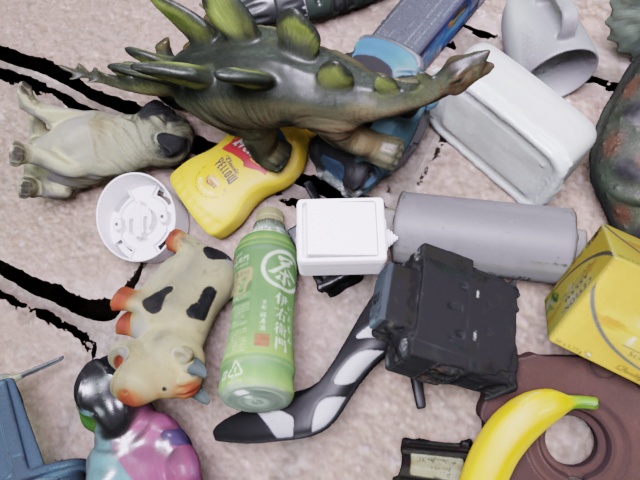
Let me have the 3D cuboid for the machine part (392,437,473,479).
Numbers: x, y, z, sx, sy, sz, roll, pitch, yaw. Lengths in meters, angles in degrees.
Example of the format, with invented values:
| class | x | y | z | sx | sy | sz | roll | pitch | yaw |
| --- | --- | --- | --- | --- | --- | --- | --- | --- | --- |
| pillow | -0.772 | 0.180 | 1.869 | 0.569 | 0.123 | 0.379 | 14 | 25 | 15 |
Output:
| class | x | y | z | sx | sy | sz | roll | pitch | yaw |
| --- | --- | --- | --- | --- | --- | --- | --- | --- | --- |
| machine part | 0.114 | 0.260 | 0.509 | 0.084 | 0.039 | 0.139 | -6 | 78 | 18 |

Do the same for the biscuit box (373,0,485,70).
| class | x | y | z | sx | sy | sz | roll | pitch | yaw |
| --- | --- | --- | --- | --- | --- | --- | --- | --- | --- |
| biscuit box | 0.142 | -0.274 | 0.611 | 0.063 | 0.059 | 0.202 | 40 | 89 | 16 |

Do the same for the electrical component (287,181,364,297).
| class | x | y | z | sx | sy | sz | roll | pitch | yaw |
| --- | --- | --- | --- | --- | --- | --- | --- | --- | --- |
| electrical component | -0.001 | -0.002 | 0.577 | 0.048 | 0.074 | 0.119 | -30 | 77 | 4 |

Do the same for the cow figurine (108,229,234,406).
| class | x | y | z | sx | sy | sz | roll | pitch | yaw |
| --- | --- | --- | --- | --- | --- | --- | --- | --- | --- |
| cow figurine | -0.145 | 0.085 | 0.551 | 0.127 | 0.085 | 0.195 | 19 | 44 | 10 |

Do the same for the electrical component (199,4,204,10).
| class | x | y | z | sx | sy | sz | roll | pitch | yaw |
| --- | --- | --- | --- | --- | --- | --- | --- | --- | --- |
| electrical component | -0.108 | -0.317 | 0.684 | 0.078 | 0.045 | 0.102 | 3 | 79 | 15 |

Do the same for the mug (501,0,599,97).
| class | x | y | z | sx | sy | sz | roll | pitch | yaw |
| --- | --- | --- | --- | --- | --- | --- | --- | --- | --- |
| mug | 0.230 | -0.216 | 0.558 | 0.081 | 0.109 | 0.107 | -16 | 64 | 6 |

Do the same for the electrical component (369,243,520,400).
| class | x | y | z | sx | sy | sz | roll | pitch | yaw |
| --- | --- | --- | --- | --- | --- | --- | --- | --- | --- |
| electrical component | 0.112 | 0.072 | 0.490 | 0.134 | 0.058 | 0.115 | 18 | 56 | -9 |

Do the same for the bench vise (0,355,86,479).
| class | x | y | z | sx | sy | sz | roll | pitch | yaw |
| --- | --- | --- | --- | --- | --- | --- | --- | --- | --- |
| bench vise | -0.298 | 0.234 | 0.539 | 0.129 | 0.223 | 0.241 | -19 | 62 | -25 |

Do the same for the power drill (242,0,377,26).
| class | x | y | z | sx | sy | sz | roll | pitch | yaw |
| --- | --- | --- | --- | --- | --- | --- | --- | --- | --- |
| power drill | -0.006 | -0.366 | 0.649 | 0.232 | 0.086 | 0.207 | -8 | 71 | 5 |

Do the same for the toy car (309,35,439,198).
| class | x | y | z | sx | sy | sz | roll | pitch | yaw |
| --- | --- | --- | --- | --- | --- | --- | --- | --- | --- |
| toy car | 0.065 | -0.123 | 0.569 | 0.109 | 0.103 | 0.161 | 37 | 113 | 40 |

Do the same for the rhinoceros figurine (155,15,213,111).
| class | x | y | z | sx | sy | sz | roll | pitch | yaw |
| --- | --- | --- | --- | --- | --- | --- | --- | --- | --- |
| rhinoceros figurine | -0.117 | -0.198 | 0.630 | 0.190 | 0.112 | 0.073 | -8 | 46 | 24 |

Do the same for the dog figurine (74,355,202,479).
| class | x | y | z | sx | sy | sz | roll | pitch | yaw |
| --- | --- | --- | --- | --- | --- | --- | --- | --- | --- |
| dog figurine | -0.184 | 0.220 | 0.559 | 0.108 | 0.191 | 0.219 | -30 | 42 | -13 |

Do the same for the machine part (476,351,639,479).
| class | x | y | z | sx | sy | sz | roll | pitch | yaw |
| --- | --- | --- | --- | --- | --- | --- | --- | --- | --- |
| machine part | 0.231 | 0.185 | 0.494 | 0.179 | 0.056 | 0.179 | -3 | 78 | 14 |

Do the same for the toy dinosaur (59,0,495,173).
| class | x | y | z | sx | sy | sz | roll | pitch | yaw |
| --- | --- | --- | --- | --- | --- | --- | --- | --- | --- |
| toy dinosaur | -0.075 | -0.145 | 0.494 | 0.472 | 0.198 | 0.105 | 7 | 78 | 40 |

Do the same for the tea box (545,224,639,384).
| class | x | y | z | sx | sy | sz | roll | pitch | yaw |
| --- | --- | --- | --- | --- | --- | --- | --- | --- | --- |
| tea box | 0.292 | 0.071 | 0.451 | 0.170 | 0.068 | 0.098 | 25 | 122 | 6 |

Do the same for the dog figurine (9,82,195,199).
| class | x | y | z | sx | sy | sz | roll | pitch | yaw |
| --- | --- | --- | --- | --- | --- | --- | --- | --- | --- |
| dog figurine | -0.259 | -0.102 | 0.659 | 0.190 | 0.172 | 0.121 | 4 | 81 | -21 |

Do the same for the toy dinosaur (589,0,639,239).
| class | x | y | z | sx | sy | sz | roll | pitch | yaw |
| --- | --- | --- | --- | --- | --- | --- | --- | --- | --- |
| toy dinosaur | 0.329 | -0.103 | 0.502 | 0.192 | 0.131 | 0.404 | 25 | 93 | 24 |

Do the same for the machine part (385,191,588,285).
| class | x | y | z | sx | sy | sz | roll | pitch | yaw |
| --- | --- | --- | --- | --- | --- | --- | --- | --- | --- |
| machine part | 0.160 | -0.002 | 0.539 | 0.243 | 0.079 | 0.079 | 8 | 80 | 13 |

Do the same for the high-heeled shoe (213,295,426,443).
| class | x | y | z | sx | sy | sz | roll | pitch | yaw |
| --- | --- | --- | --- | --- | --- | --- | --- | --- | --- |
| high-heeled shoe | -0.001 | 0.119 | 0.550 | 0.249 | 0.086 | 0.145 | -13 | 73 | 5 |
